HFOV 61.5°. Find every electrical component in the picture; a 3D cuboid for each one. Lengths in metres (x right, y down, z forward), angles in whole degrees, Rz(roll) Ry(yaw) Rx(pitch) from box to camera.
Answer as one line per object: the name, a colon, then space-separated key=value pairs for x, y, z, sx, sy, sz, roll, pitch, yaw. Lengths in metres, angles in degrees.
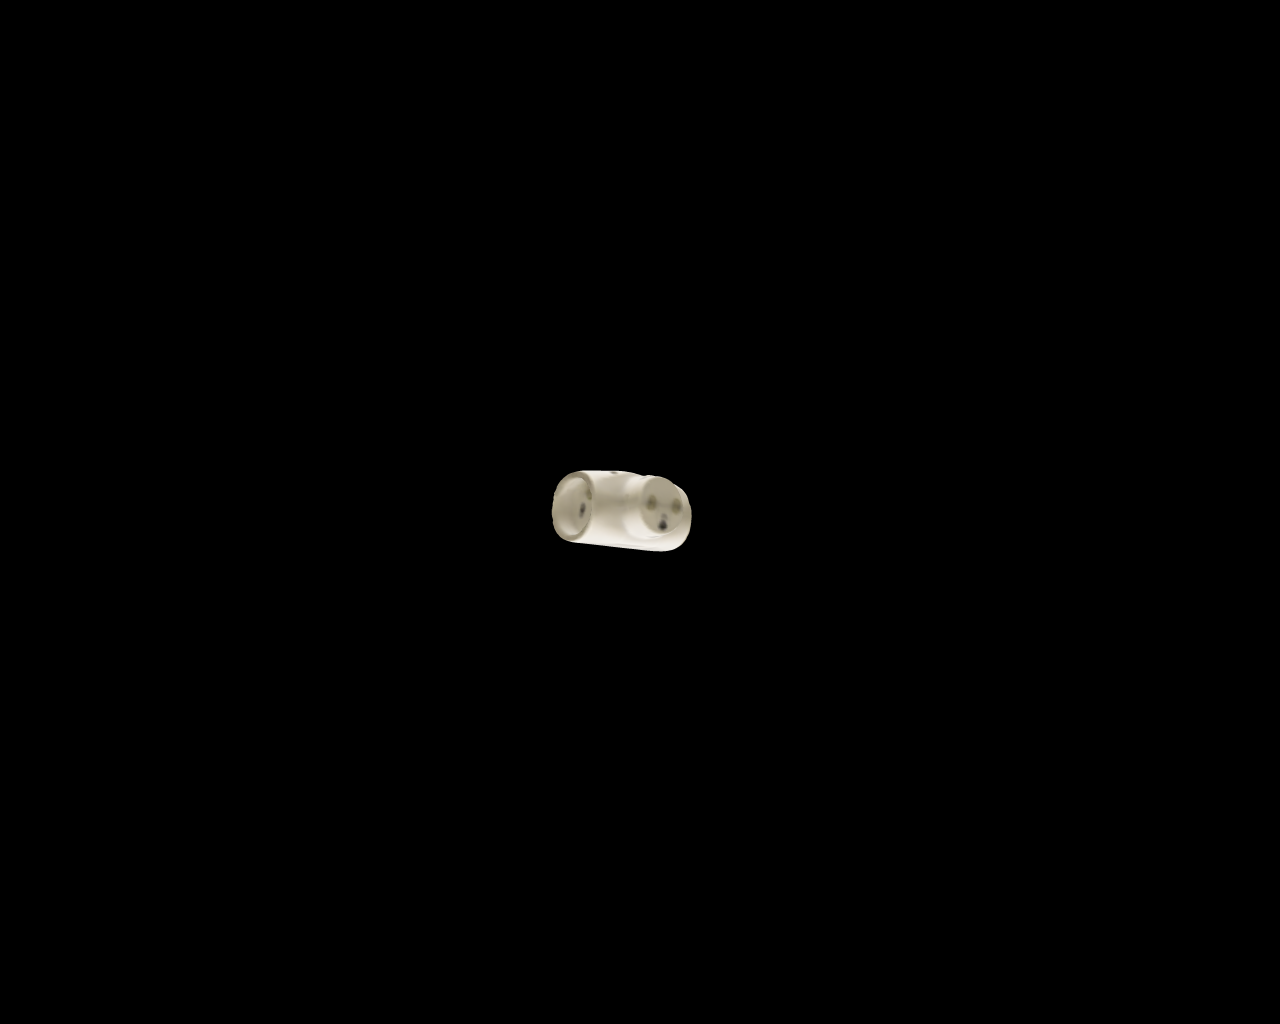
electrical component: x=0.001 y=-0.003 z=0.650 sx=0.077 sy=0.043 sz=0.079 roll=8 pitch=-13 yaw=-39
